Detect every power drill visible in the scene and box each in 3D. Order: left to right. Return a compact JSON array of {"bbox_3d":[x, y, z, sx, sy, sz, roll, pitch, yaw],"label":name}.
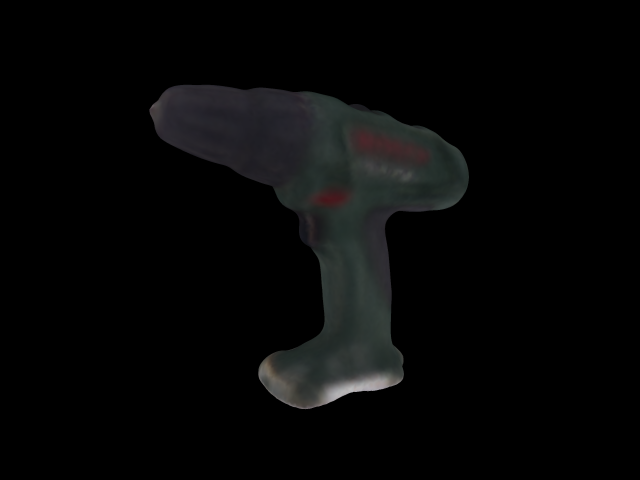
[{"bbox_3d":[0.004,0.001,0.400,0.230,0.208,0.075,-7,15,-30],"label":"power drill"}]
